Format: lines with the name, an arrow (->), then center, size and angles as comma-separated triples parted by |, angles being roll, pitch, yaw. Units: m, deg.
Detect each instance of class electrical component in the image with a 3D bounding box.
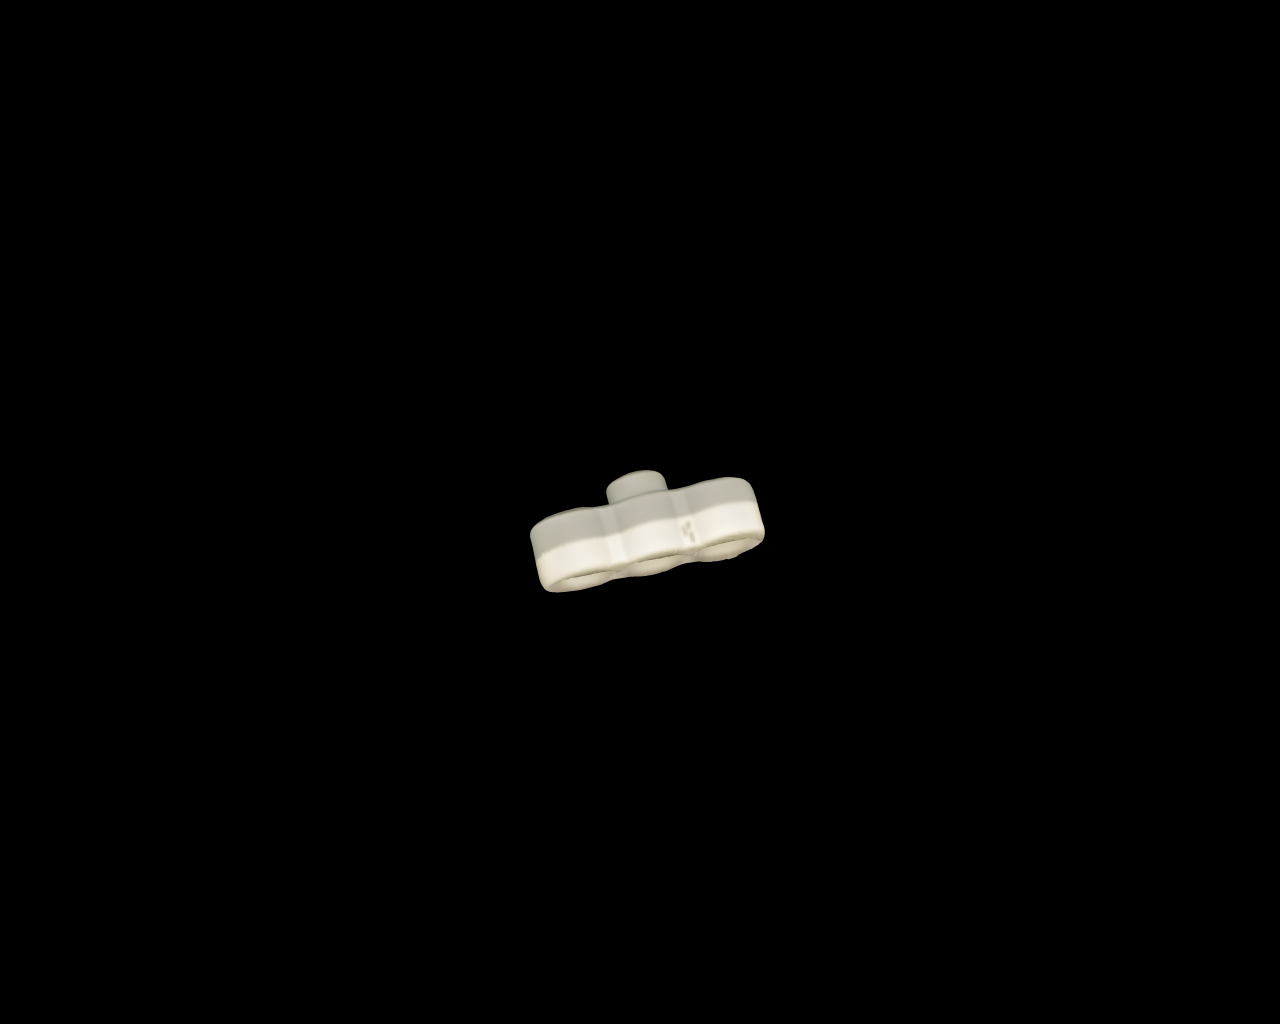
electrical component -> 0.001, -0.003, 0.650 | 0.138, 0.074, 0.052 | -13, -15, -4
